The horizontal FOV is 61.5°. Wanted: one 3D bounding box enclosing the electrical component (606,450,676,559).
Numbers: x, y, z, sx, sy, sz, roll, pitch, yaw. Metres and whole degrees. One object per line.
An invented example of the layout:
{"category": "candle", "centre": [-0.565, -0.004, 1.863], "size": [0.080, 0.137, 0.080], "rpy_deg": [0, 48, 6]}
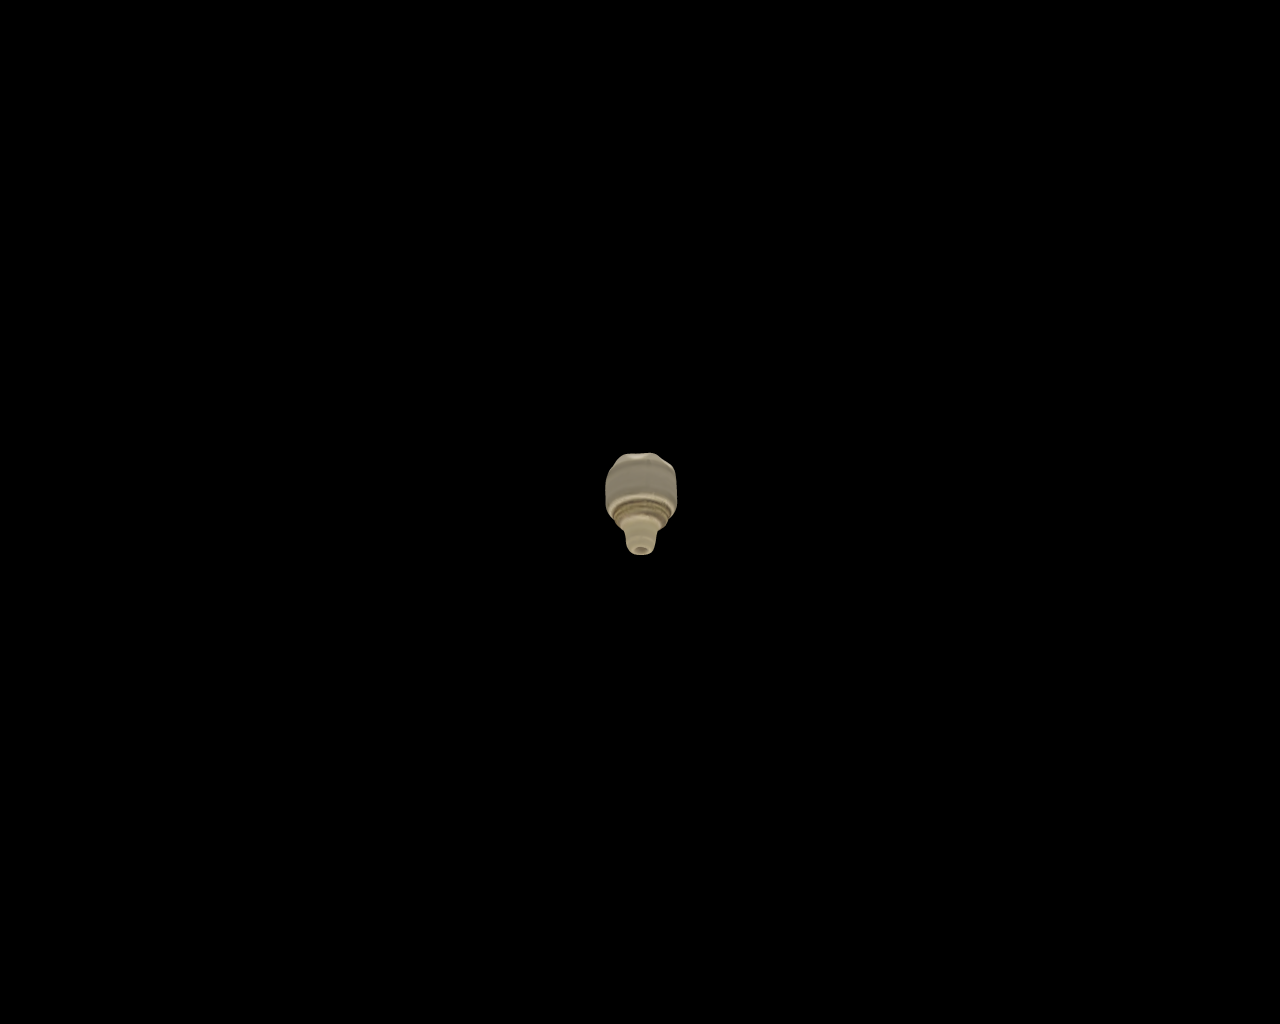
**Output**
{"category": "electrical component", "centre": [0.001, -0.003, 0.650], "size": [0.043, 0.062, 0.043], "rpy_deg": [0, -31, 0]}
